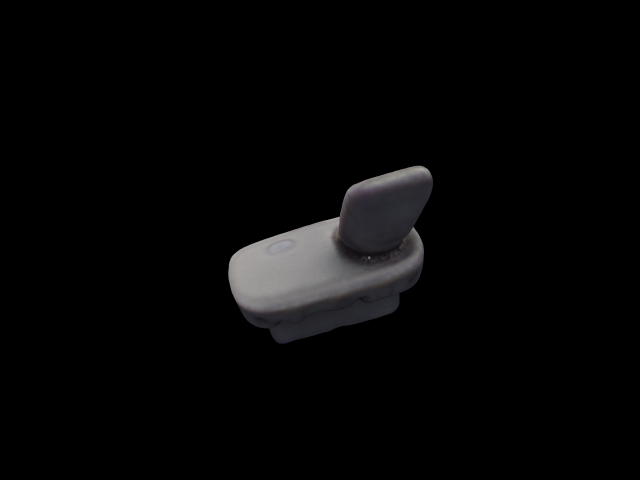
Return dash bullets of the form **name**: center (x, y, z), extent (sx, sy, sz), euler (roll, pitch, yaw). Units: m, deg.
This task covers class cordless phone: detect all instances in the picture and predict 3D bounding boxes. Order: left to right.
- **cordless phone**: center (0.004, 0.001, 0.400), extent (0.147, 0.185, 0.094), euler (-19, 70, -7)
